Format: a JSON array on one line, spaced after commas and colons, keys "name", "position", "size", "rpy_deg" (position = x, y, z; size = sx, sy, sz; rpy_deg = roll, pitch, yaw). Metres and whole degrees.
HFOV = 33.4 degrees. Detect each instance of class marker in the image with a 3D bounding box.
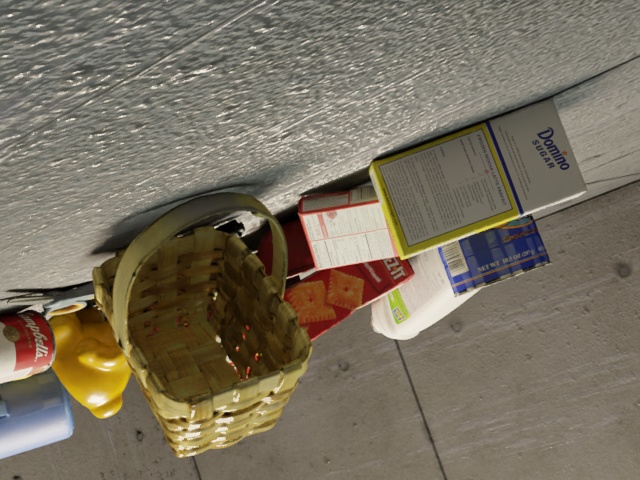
[{"name": "marker", "position": [-0.128, 0.008, 1.021], "size": [0.121, 0.020, 0.020], "rpy_deg": [-21, 174, 11]}]

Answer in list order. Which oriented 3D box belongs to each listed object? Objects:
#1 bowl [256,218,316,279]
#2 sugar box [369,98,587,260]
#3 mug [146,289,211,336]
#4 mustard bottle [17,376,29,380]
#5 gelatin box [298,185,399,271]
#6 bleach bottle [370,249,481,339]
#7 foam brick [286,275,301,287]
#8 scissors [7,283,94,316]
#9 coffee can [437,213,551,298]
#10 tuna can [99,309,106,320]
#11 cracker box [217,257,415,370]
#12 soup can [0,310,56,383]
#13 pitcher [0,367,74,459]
[{"name": "bowl", "position": [-0.008, 0.001, 1.145], "size": [0.162, 0.055, 0.162], "rpy_deg": [-21, 180, 0]}, {"name": "sugar box", "position": [0.142, -0.055, 0.970], "size": [0.176, 0.093, 0.048], "rpy_deg": [-19, 175, -3]}, {"name": "mug", "position": [-0.147, 0.055, 1.089], "size": [0.093, 0.081, 0.117], "rpy_deg": [-15, 173, -36]}, {"name": "mustard bottle", "position": [-0.372, 0.137, 1.234], "size": [0.096, 0.058, 0.191], "rpy_deg": [-23, 175, 10]}, {"name": "gelatin box", "position": [0.030, -0.013, 1.032], "size": [0.089, 0.073, 0.030], "rpy_deg": [-10, -142, 10]}, {"name": "bleach bottle", "position": [0.122, 0.053, 1.310], "size": [0.068, 0.102, 0.251], "rpy_deg": [-8, 160, -26]}, {"name": "foam brick", "position": [-0.062, 0.053, 1.394], "size": [0.051, 0.078, 0.052], "rpy_deg": [-26, 174, 41]}, {"name": "scissors", "position": [-0.248, 0.053, 1.067], "size": [0.096, 0.016, 0.202], "rpy_deg": [-20, 175, -8]}, {"name": "coffee can", "position": [0.159, -0.025, 1.071], "size": [0.103, 0.140, 0.103], "rpy_deg": [-19, 174, -2]}, {"name": "tuna can", "position": [-0.254, 0.122, 1.355], "size": [0.086, 0.086, 0.034], "rpy_deg": [-17, 173, -23]}, {"name": "cracker box", "position": [-0.012, 0.082, 1.276], "size": [0.213, 0.072, 0.164], "rpy_deg": [-30, 178, -24]}, {"name": "soup can", "position": [-0.331, 0.112, 1.088], "size": [0.069, 0.068, 0.102], "rpy_deg": [-24, 172, 35]}, {"name": "pitcher", "position": [-0.432, 0.219, 1.311], "size": [0.242, 0.145, 0.149], "rpy_deg": [-12, -144, -18]}]
